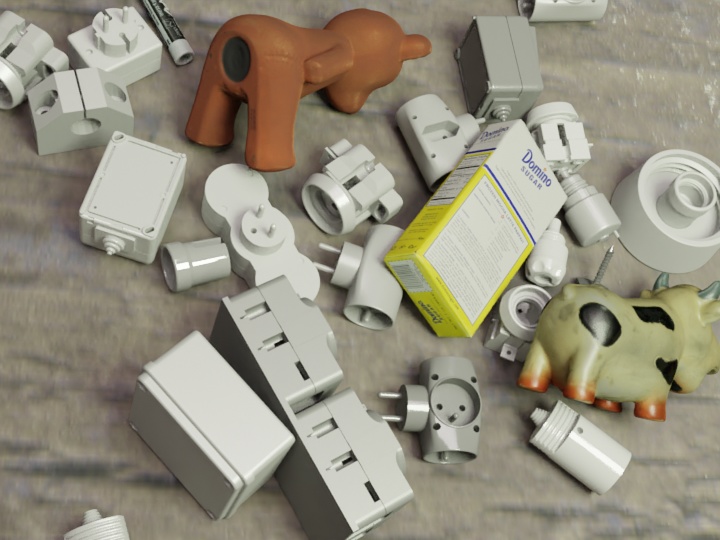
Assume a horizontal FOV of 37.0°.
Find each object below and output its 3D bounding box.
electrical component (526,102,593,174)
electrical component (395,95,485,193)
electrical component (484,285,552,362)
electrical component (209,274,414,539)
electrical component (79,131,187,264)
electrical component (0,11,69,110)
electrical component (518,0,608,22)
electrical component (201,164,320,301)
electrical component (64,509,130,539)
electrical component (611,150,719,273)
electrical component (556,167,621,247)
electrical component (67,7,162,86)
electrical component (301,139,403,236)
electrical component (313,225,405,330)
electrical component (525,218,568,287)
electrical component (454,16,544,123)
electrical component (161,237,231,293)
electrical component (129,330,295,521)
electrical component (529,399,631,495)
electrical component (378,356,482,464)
[{"bbox_3d":[0.179,-0.120,0.986,0.066,0.048,0.055,-4,75,-15],"label":"electrical component"},{"bbox_3d":[0.082,-0.117,0.961,0.079,0.043,0.077,-17,71,-20],"label":"electrical component"},{"bbox_3d":[0.134,0.042,0.895,0.048,0.055,0.066,23,63,-3],"label":"electrical component"},{"bbox_3d":[-0.038,0.107,0.795,0.060,0.105,0.186,-25,74,-24],"label":"electrical component"},{"bbox_3d":[-0.183,-0.049,0.857,0.062,0.061,0.096,19,63,-5],"label":"electrical component"},{"bbox_3d":[-0.291,-0.171,0.889,0.078,0.058,0.057,30,60,1],"label":"electrical component"},{"bbox_3d":[0.196,-0.283,1.063,0.077,0.044,0.079,-4,67,-15],"label":"electrical component"},{"bbox_3d":[-0.079,-0.028,0.865,0.052,0.073,0.138,-25,74,-22],"label":"electrical component"},{"bbox_3d":[-0.179,0.207,0.752,0.043,0.043,0.081,-13,70,-19],"label":"electrical component"},{"bbox_3d":[0.290,-0.058,0.975,0.108,0.060,0.108,5,65,-11],"label":"electrical component"},{"bbox_3d":[0.201,-0.057,0.965,0.040,0.040,0.078,-22,73,-21],"label":"electrical component"},{"bbox_3d":[-0.207,-0.194,0.908,0.066,0.076,0.047,-33,77,-24],"label":"electrical component"},{"bbox_3d":[-0.012,-0.065,0.908,0.057,0.058,0.078,-38,79,-28],"label":"electrical component"},{"bbox_3d":[0.000,0.000,0.889,0.079,0.043,0.077,19,63,-5],"label":"electrical component"},{"bbox_3d":[0.166,-0.018,0.942,0.035,0.035,0.061,19,61,-5],"label":"electrical component"},{"bbox_3d":[0.132,-0.179,0.992,0.061,0.061,0.096,-3,68,-15],"label":"electrical component"},{"bbox_3d":[-0.132,-0.006,0.863,0.046,0.040,0.040,-13,70,-25],"label":"electrical component"},{"bbox_3d":[-0.109,0.114,0.775,0.056,0.108,0.108,-39,80,-28],"label":"electrical component"},{"bbox_3d":[0.172,0.139,0.867,0.081,0.043,0.043,37,63,5],"label":"electrical component"},{"bbox_3d":[0.053,0.110,0.851,0.079,0.044,0.077,5,65,-12],"label":"electrical component"}]
